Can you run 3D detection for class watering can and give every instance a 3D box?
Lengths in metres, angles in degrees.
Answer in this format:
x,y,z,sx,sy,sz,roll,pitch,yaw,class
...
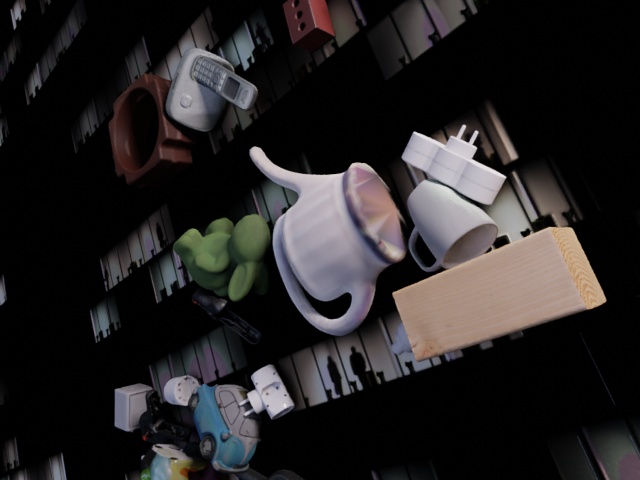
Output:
x,y,z,sx,sy,sz,roll,pitch,yaw,class
0.002,-0.039,0.766,0.221,0.104,0.352,-34,68,33,watering can
